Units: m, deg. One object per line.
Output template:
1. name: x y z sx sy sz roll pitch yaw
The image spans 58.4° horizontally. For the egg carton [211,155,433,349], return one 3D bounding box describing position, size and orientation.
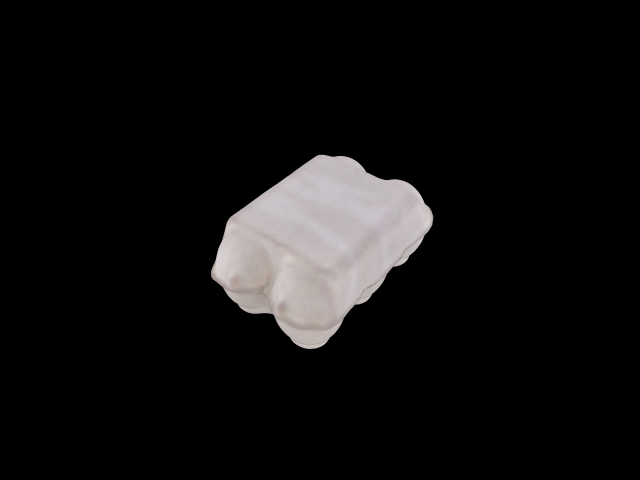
1. egg carton: 0.004 0.001 0.400 0.107 0.069 0.150 27 49 26
